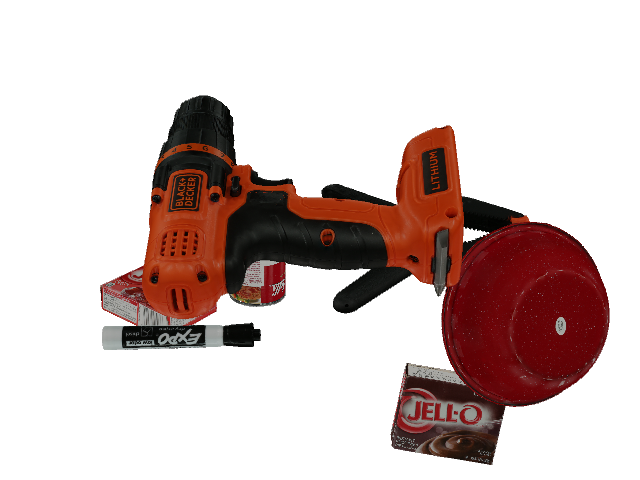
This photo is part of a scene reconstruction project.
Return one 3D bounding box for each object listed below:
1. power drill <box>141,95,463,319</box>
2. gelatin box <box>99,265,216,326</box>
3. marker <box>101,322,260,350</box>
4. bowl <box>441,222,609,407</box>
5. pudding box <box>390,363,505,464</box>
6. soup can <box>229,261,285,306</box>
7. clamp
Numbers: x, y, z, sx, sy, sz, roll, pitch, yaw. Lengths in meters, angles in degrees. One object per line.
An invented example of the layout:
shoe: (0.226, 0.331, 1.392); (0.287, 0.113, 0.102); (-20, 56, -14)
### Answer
power drill: (-0.010, -0.029, 0.651); (0.187, 0.057, 0.184); (-3, 44, 3)
gelatin box: (-0.156, 0.055, 1.029); (0.089, 0.030, 0.073); (21, 30, 30)
marker: (-0.107, 0.074, 0.822); (0.121, 0.020, 0.020); (-1, 0, 0)
bowl: (0.185, 0.067, 0.896); (0.161, 0.162, 0.055); (0, 6, -20)
pudding box: (0.139, 0.187, 1.153); (0.113, 0.090, 0.039); (9, 21, 0)
soup can: (-0.074, 0.018, 1.259); (0.068, 0.102, 0.068); (1, 23, -1)
clamp: (0.102, 0.005, 1.058); (0.210, 0.164, 0.036); (0, -42, 5)
